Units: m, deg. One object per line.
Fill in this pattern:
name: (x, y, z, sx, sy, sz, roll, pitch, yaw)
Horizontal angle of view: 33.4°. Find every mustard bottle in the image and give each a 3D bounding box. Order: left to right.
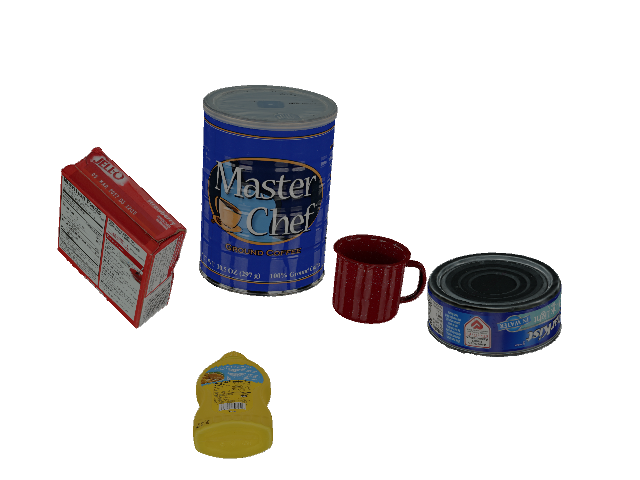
mustard bottle: (-0.111, 0.198, 1.358, 0.096, 0.058, 0.191, -4, 26, -3)

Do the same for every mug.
mug: (0.070, 0.048, 1.289, 0.117, 0.081, 0.093, 2, 23, -9)

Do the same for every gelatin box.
gelatin box: (-0.117, -0.001, 0.620, 0.030, 0.073, 0.089, -39, -16, -33)

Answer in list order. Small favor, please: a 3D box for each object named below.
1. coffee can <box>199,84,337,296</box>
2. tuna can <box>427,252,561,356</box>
coffee can: (-0.043, -0.041, 0.837, 0.103, 0.140, 0.103, 4, 23, -2)
tuna can: (0.111, 0.039, 0.684, 0.086, 0.034, 0.086, -3, 23, 1)
